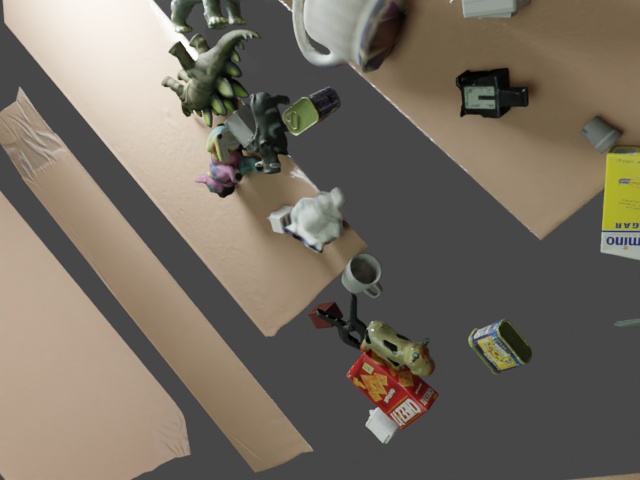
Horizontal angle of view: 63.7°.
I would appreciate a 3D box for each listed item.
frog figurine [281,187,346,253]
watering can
[{"bbox_3d":[0.004,-0.063,1.242,0.139,0.122,0.158,39,104,29],"label":"frog figurine"},{"bbox_3d":[0.053,-0.437,0.881,0.226,0.106,0.339,38,139,17],"label":"watering can"}]
